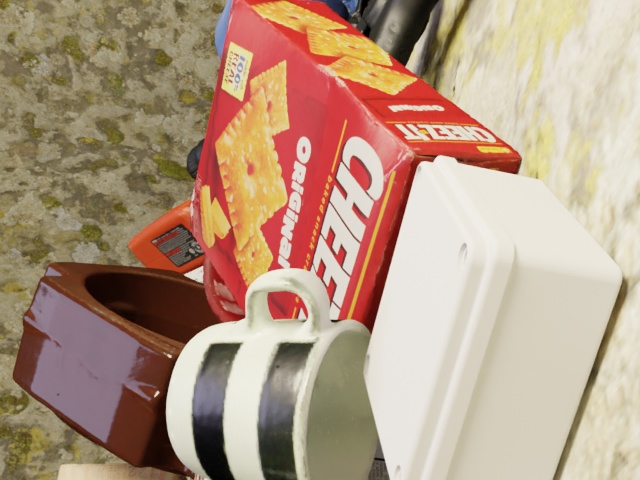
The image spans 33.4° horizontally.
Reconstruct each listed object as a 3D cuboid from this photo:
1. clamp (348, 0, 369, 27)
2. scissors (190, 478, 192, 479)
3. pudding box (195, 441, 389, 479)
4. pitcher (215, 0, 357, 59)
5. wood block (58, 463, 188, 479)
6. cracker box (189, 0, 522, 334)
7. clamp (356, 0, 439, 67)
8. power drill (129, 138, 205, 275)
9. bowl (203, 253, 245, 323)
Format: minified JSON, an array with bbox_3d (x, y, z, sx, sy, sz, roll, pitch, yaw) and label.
[{"bbox_3d":[0.041,-0.162,0.832,0.120,0.039,0.172,-83,3,-51],"label":"clamp"},{"bbox_3d":[-0.046,0.159,0.912,0.202,0.016,0.096,-37,21,39],"label":"scissors"},{"bbox_3d":[-0.012,0.121,0.593,0.090,0.113,0.039,-88,9,-46],"label":"pudding box"},{"bbox_3d":[0.000,-0.236,0.947,0.243,0.149,0.145,120,174,-56],"label":"pitcher"},{"bbox_3d":[-0.138,0.266,0.730,0.091,0.090,0.206,85,-176,-57],"label":"wood block"},{"bbox_3d":[0.002,-0.022,0.590,0.214,0.072,0.164,51,134,49],"label":"cracker box"},{"bbox_3d":[0.050,-0.150,0.676,0.210,0.036,0.164,-60,14,24],"label":"clamp"},{"bbox_3d":[-0.097,-0.052,0.971,0.185,0.057,0.187,-27,27,48],"label":"power drill"},{"bbox_3d":[-0.005,0.001,0.734,0.162,0.055,0.162,-25,48,32],"label":"bowl"}]
